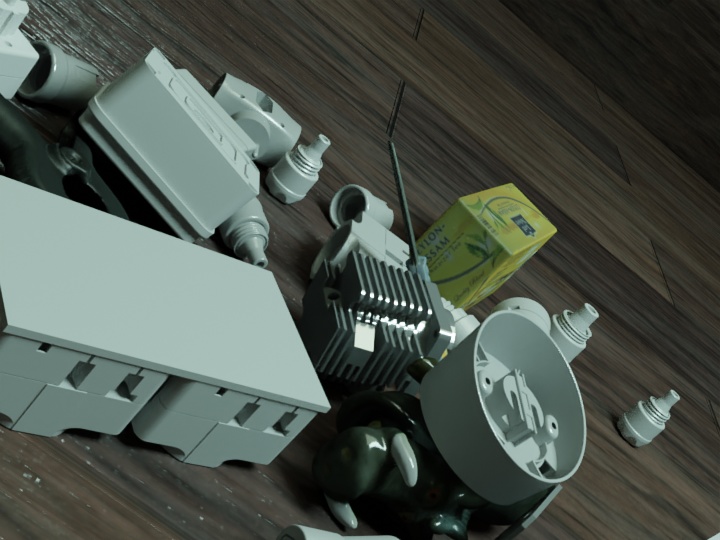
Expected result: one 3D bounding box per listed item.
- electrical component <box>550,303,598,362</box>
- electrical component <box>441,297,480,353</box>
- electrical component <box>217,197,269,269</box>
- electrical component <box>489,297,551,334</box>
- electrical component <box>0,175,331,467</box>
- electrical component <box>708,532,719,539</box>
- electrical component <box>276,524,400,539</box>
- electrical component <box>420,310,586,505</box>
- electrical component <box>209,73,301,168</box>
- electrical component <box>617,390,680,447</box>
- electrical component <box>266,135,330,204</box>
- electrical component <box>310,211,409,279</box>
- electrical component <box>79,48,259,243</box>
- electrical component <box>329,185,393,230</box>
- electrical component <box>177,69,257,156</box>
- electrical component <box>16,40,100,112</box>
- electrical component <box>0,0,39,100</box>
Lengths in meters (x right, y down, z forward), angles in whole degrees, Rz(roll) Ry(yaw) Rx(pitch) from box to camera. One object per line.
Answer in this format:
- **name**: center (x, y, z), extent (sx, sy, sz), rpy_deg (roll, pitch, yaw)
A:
- **electrical component**: center (0.198, 0.058, 1.018), extent (0.043, 0.062, 0.043), rpy_deg (35, 24, -18)
- **electrical component**: center (0.075, 0.049, 0.862), extent (0.078, 0.040, 0.040), rpy_deg (51, 24, 19)
- **electrical component**: center (-0.079, -0.025, 0.750), extent (0.035, 0.035, 0.061), rpy_deg (19, 35, -45)
- **electrical component**: center (0.137, 0.059, 0.930), extent (0.055, 0.055, 0.047), rpy_deg (38, 27, -11)
- **electrical component**: center (-0.117, 0.032, 0.550), extent (0.186, 0.060, 0.105), rpy_deg (21, 30, -41)
- **electrical component**: center (0.228, 0.230, 0.725), extent (0.150, 0.089, 0.061), rpy_deg (4, 43, -56)
- **electrical component**: center (-0.012, 0.150, 0.539), extent (0.065, 0.044, 0.044), rpy_deg (21, 30, -32)
- **electrical component**: center (0.083, 0.080, 0.612), extent (0.099, 0.064, 0.099), rpy_deg (37, 30, -26)
- **electrical component**: center (-0.091, -0.114, 0.876), extent (0.077, 0.043, 0.079), rpy_deg (34, 24, -20)
- **electrical component**: center (0.272, 0.135, 1.002), extent (0.035, 0.061, 0.035), rpy_deg (35, 23, -18)
- **electrical component**: center (-0.047, -0.084, 0.871), extent (0.035, 0.061, 0.035), rpy_deg (35, 24, -18)
- **electrical component**: center (0.000, 0.000, 0.813), extent (0.056, 0.050, 0.089), rpy_deg (36, 23, -15)
- **electrical component**: center (-0.123, -0.081, 0.704), extent (0.113, 0.057, 0.078), rpy_deg (50, 8, -18)
- **electrical component**: center (0.002, -0.048, 0.920), extent (0.046, 0.040, 0.040), rpy_deg (19, 31, -55)
- **electrical component**: center (-0.131, -0.100, 0.783), extent (0.083, 0.047, 0.076), rpy_deg (47, 22, 4)
- **electrical component**: center (-0.204, -0.129, 0.725), extent (0.040, 0.040, 0.046), rpy_deg (54, 19, 26)
- **electrical component**: center (-0.235, -0.158, 0.676), extent (0.065, 0.076, 0.047), rpy_deg (50, 23, 17)
